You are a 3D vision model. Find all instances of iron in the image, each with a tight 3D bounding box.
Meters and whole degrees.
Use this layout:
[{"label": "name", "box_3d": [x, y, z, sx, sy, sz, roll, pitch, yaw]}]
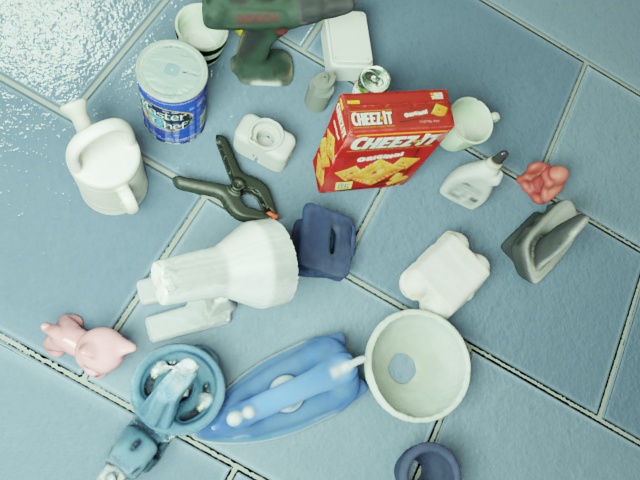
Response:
[{"label": "iron", "box_3d": [-0.052, 0.216, 0.790, 0.259, 0.141, 0.118, -22, 79, -18]}]

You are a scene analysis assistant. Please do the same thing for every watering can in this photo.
[{"label": "watering can", "box_3d": [-0.309, -0.118, 0.809, 0.173, 0.194, 0.101, 37, 69, 1]}]

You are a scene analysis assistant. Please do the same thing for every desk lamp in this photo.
[{"label": "desk lamp", "box_3d": [-0.145, 0.060, 0.780, 0.203, 0.213, 0.118, -15, 77, -16]}]

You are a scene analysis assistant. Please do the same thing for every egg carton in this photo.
[{"label": "egg carton", "box_3d": [0.204, 0.060, 0.936, 0.150, 0.069, 0.107, -42, 85, -21]}]

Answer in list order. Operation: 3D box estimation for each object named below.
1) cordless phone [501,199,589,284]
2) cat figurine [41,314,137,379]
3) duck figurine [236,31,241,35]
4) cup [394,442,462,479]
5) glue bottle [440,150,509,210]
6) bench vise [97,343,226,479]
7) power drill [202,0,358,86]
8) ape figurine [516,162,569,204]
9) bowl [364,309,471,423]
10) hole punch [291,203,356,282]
[{"label": "cordless phone", "box_3d": [0.399, -0.013, 0.941, 0.094, 0.185, 0.148, 44, 69, 4]}, {"label": "cat figurine", "box_3d": [-0.312, 0.141, 0.767, 0.128, 0.117, 0.067, 26, 69, -4]}, {"label": "duck figurine", "box_3d": [-0.107, -0.408, 1.003, 0.077, 0.086, 0.105, 43, 69, 3]}, {"label": "cup", "box_3d": [0.132, 0.344, 0.817, 0.118, 0.095, 0.091, -30, 81, -19]}, {"label": "glue bottle", "box_3d": [0.264, -0.106, 0.946, 0.078, 0.173, 0.037, 28, 69, -2]}, {"label": "bench vise", "box_3d": [-0.190, 0.221, 0.716, 0.121, 0.219, 0.207, 19, 70, -6]}, {"label": "power drill", "box_3d": [-0.073, -0.336, 0.922, 0.230, 0.208, 0.075, -2, 73, -13]}, {"label": "ape figurine", "box_3d": [0.407, -0.107, 1.022, 0.076, 0.092, 0.078, 11, 71, -9]}, {"label": "bowl", "box_3d": [0.139, 0.193, 0.876, 0.167, 0.074, 0.167, 4, 72, -12]}, {"label": "hole punch", "box_3d": [0.008, 0.003, 0.898, 0.101, 0.091, 0.109, 8, 71, -10]}]
